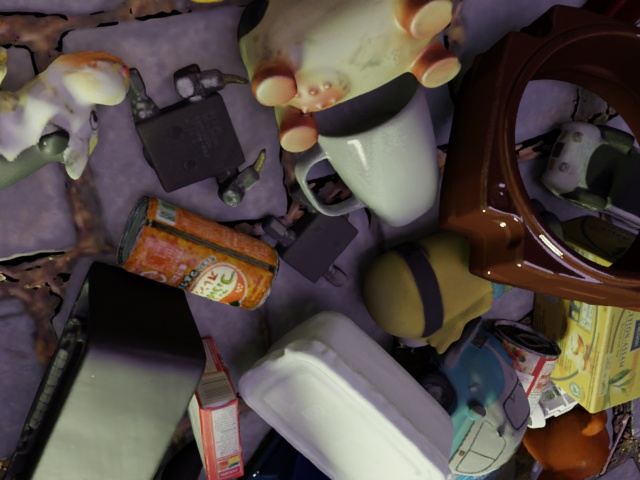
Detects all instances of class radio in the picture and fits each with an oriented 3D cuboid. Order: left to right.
[{"bbox_3d":[-0.163,0.136,0.371,0.073,0.131,0.229,23,102,-28],"label":"radio"}]

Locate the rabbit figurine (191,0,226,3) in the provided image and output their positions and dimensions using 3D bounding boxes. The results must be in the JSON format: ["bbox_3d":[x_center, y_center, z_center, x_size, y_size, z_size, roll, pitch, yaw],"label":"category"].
[{"bbox_3d":[-0.038,-0.208,0.251,0.122,0.173,0.162,-28,124,-4],"label":"rabbit figurine"}]

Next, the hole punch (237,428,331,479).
[{"bbox_3d":[-0.001,0.227,0.503,0.142,0.092,0.115,29,95,-25],"label":"hole punch"}]

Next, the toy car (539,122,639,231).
[{"bbox_3d":[0.297,-0.055,0.520,0.201,0.056,0.073,15,99,-28],"label":"toy car"}]

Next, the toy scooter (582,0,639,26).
[{"bbox_3d":[0.224,-0.221,0.409,0.184,0.075,0.135,19,105,-32],"label":"toy scooter"}]

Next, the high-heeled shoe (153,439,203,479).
[{"bbox_3d":[-0.211,0.253,0.456,0.145,0.086,0.248,31,79,1],"label":"high-heeled shoe"}]

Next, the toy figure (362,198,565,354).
[{"bbox_3d":[0.121,0.020,0.467,0.180,0.082,0.089,-30,108,-2],"label":"toy figure"}]

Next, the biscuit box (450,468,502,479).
[{"bbox_3d":[0.091,0.264,0.568,0.203,0.063,0.059,-36,120,-5],"label":"biscuit box"}]

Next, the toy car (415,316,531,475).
[{"bbox_3d":[0.135,0.160,0.495,0.109,0.103,0.161,-24,138,-54],"label":"toy car"}]

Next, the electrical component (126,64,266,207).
[{"bbox_3d":[-0.082,-0.071,0.365,0.078,0.045,0.102,-19,117,-15],"label":"electrical component"}]

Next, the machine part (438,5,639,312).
[{"bbox_3d":[0.203,-0.057,0.404,0.201,0.087,0.201,13,79,-8],"label":"machine part"}]

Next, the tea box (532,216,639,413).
[{"bbox_3d":[0.274,0.073,0.540,0.068,0.098,0.169,-13,118,-15],"label":"tea box"}]

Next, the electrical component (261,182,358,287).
[{"bbox_3d":[-0.001,-0.001,0.440,0.063,0.021,0.094,-48,120,2],"label":"electrical component"}]

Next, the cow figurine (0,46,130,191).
[{"bbox_3d":[-0.193,-0.061,0.311,0.167,0.068,0.098,-9,120,-15],"label":"cow figurine"}]

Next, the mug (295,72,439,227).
[{"bbox_3d":[0.041,-0.055,0.402,0.109,0.081,0.107,-40,130,-8],"label":"mug"}]

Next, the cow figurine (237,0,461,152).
[{"bbox_3d":[0.038,-0.155,0.342,0.195,0.127,0.085,-26,152,8],"label":"cow figurine"}]

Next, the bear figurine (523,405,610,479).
[{"bbox_3d":[0.258,0.277,0.625,0.132,0.120,0.195,11,80,16],"label":"bear figurine"}]
